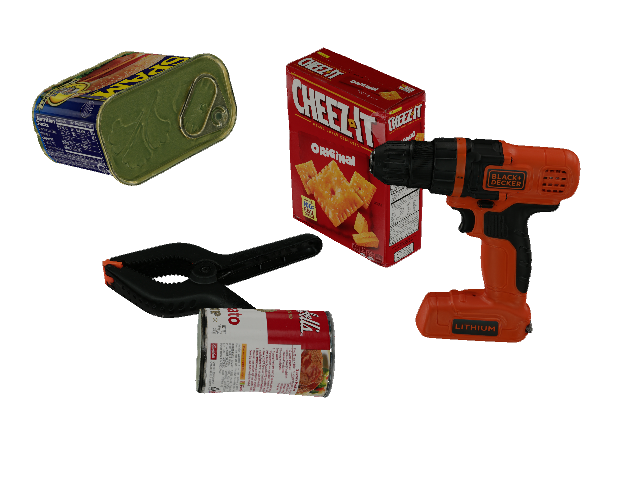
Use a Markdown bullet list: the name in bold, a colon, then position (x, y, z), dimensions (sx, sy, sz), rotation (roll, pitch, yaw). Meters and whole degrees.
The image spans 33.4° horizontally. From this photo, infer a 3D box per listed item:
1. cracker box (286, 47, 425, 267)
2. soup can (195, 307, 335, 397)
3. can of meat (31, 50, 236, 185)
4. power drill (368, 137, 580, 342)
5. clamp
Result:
- **cracker box**: position (0.038, -0.094, 1.244), dimensions (0.072, 0.214, 0.164), rotation (-30, 44, -33)
- **soup can**: position (-0.044, 0.087, 0.833), dimensions (0.102, 0.068, 0.068), rotation (2, 0, -9)
- **can of meat**: position (-0.119, -0.081, 0.673), dimensions (0.084, 0.057, 0.101), rotation (14, 37, 44)
- **power drill**: position (0.131, -0.002, 0.964), dimensions (0.184, 0.188, 0.057), rotation (4, 26, 3)
- **clamp**: position (-0.104, 0.047, 1.010), dimensions (0.210, 0.036, 0.164), rotation (2, 37, 1)
